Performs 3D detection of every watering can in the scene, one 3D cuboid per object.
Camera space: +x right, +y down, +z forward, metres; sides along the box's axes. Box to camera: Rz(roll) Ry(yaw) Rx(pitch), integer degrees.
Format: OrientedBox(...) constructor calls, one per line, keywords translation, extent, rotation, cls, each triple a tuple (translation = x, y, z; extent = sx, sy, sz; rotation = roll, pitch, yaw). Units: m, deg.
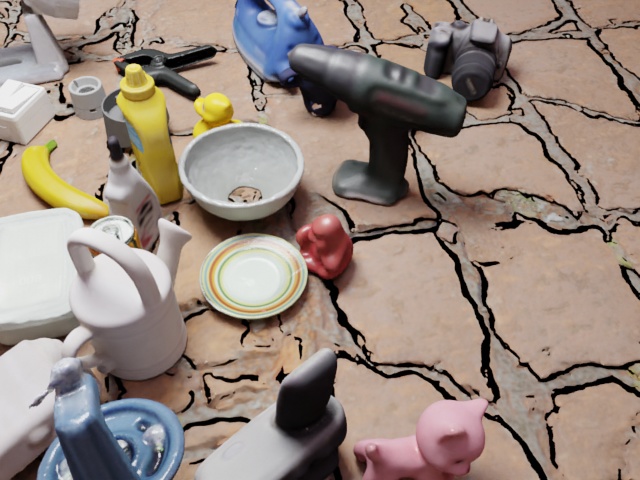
OrientedBox(translation=(-0.199, 0.050, 0.591), extent=(0.101, 0.194, 0.173), rotation=(7, 50, 3), cls="watering can")

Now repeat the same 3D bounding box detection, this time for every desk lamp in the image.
OrientedBox(translation=(-0.467, -0.365, 0.909), extent=(0.203, 0.214, 0.117), rotation=(-18, 53, -16), cls="desk lamp")

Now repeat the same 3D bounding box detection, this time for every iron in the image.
OrientedBox(translation=(-0.088, -0.385, 0.992), extent=(0.119, 0.141, 0.257), rotation=(-28, 57, -23), cls="iron")

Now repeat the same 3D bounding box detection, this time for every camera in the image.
OrientedBox(translation=(0.249, -0.309, 0.972), extent=(0.143, 0.101, 0.137), rotation=(13, 51, 8), cls="camera")

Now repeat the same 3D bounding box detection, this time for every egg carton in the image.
OrientedBox(translation=(-0.300, 0.171, 0.568), extent=(0.107, 0.069, 0.150), rotation=(33, 56, 23), cls="egg carton")

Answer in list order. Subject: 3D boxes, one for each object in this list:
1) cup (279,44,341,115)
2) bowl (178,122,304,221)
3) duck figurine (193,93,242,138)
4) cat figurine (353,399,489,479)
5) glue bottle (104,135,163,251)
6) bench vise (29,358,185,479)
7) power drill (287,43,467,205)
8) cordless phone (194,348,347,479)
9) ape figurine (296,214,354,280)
OrientedBox(translation=(-0.010, -0.244, 0.909), extent=(0.118, 0.095, 0.091), rotation=(-24, 55, -21), cls="cup")
OrientedBox(translation=(-0.104, -0.081, 0.783), extent=(0.167, 0.075, 0.167), rotation=(1, 50, -2), cls="bowl")
OrientedBox(translation=(-0.145, -0.175, 0.851), extent=(0.104, 0.086, 0.078), rotation=(28, 54, 19), cls="duck figurine")
OrientedBox(translation=(0.099, 0.193, 0.538), extent=(0.128, 0.118, 0.067), rotation=(-7, 51, -8), cls="cat figurine")
OrientedBox(translation=(-0.231, -0.055, 0.691), extent=(0.037, 0.173, 0.078), rotation=(11, 51, 7), cls="glue bottle")
OrientedBox(translation=(-0.151, 0.196, 0.457), extent=(0.122, 0.220, 0.207), rotation=(-33, 59, -26), cls="bench vise")
OrientedBox(translation=(0.068, -0.148, 0.760), extent=(0.229, 0.208, 0.075), rotation=(11, 51, 6), cls="power drill")
OrientedBox(translation=(-0.043, 0.169, 0.507), extent=(0.148, 0.185, 0.094), rotation=(-36, 60, -28), cls="cordless phone")
OrientedBox(translation=(0.006, 0.003, 0.708), extent=(0.076, 0.092, 0.077), rotation=(-10, 51, -10), cls="ape figurine")
